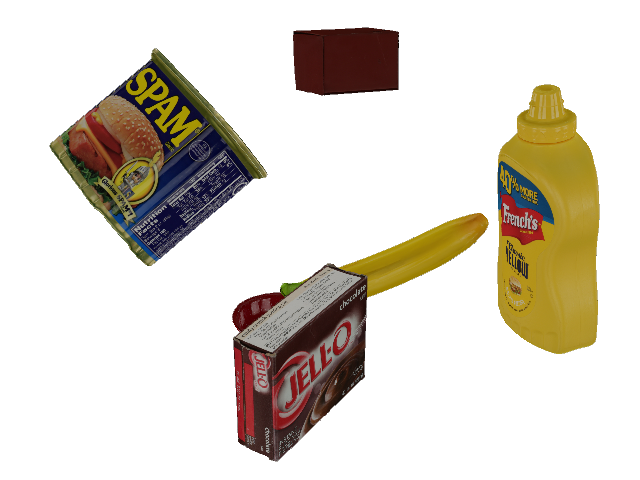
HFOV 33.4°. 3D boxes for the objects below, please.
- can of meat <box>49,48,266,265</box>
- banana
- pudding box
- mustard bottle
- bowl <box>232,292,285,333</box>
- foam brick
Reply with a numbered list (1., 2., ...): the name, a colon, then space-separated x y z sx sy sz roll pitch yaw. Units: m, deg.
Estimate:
1. can of meat: -0.094 -0.047 0.601 0.102 0.084 0.057 47 -3 38
2. banana: 0.064 0.024 0.984 0.198 0.037 0.069 -22 -8 9
3. pudding box: -0.012 0.080 0.725 0.039 0.090 0.113 19 37 27
4. mustard bottle: 0.164 -0.020 0.775 0.058 0.192 0.096 -13 28 -14
5. bowl: -0.032 0.124 1.339 0.162 0.055 0.162 5 23 -2
6. foam brick: 0.022 -0.155 0.918 0.078 0.051 0.053 -8 18 -28
